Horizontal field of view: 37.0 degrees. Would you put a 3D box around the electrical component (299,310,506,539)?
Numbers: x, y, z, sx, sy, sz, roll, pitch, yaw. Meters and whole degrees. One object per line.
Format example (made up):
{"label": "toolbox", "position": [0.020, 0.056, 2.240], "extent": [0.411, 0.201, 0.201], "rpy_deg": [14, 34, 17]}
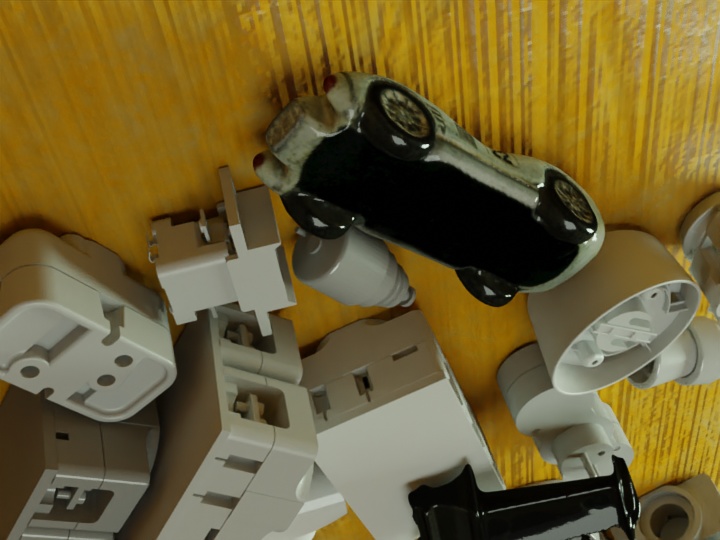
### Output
{"label": "electrical component", "position": [0.024, 0.099, 0.657], "extent": [0.089, 0.061, 0.150], "rpy_deg": [-24, 137, 5]}

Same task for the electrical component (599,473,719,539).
{"label": "electrical component", "position": [0.220, 0.253, 0.856], "extent": [0.186, 0.105, 0.060], "rpy_deg": [-30, 137, 11]}

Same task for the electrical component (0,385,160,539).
{"label": "electrical component", "position": [-0.168, 0.120, 0.588], "extent": [0.062, 0.089, 0.150], "rpy_deg": [13, 128, -31]}

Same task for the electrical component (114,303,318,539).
{"label": "electrical component", "position": [-0.090, 0.120, 0.587], "extent": [0.060, 0.105, 0.186], "rpy_deg": [18, 121, -25]}

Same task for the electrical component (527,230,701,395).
{"label": "electrical component", "position": [0.148, 0.027, 0.627], "extent": [0.099, 0.064, 0.099], "rpy_deg": [-10, 137, -10]}

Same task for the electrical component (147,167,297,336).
{"label": "electrical component", "position": [-0.069, -0.005, 0.532], "extent": [0.064, 0.042, 0.081], "rpy_deg": [-14, 137, -4]}

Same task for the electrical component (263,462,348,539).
{"label": "electrical component", "position": [-0.049, 0.157, 0.703], "extent": [0.077, 0.044, 0.079], "rpy_deg": [-15, 138, -6]}

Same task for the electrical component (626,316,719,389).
{"label": "electrical component", "position": [0.201, 0.052, 0.688], "extent": [0.055, 0.045, 0.045], "rpy_deg": [-2, 135, -19]}

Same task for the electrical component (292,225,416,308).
{"label": "electrical component", "position": [0.000, 0.000, 0.563], "extent": [0.040, 0.040, 0.078], "rpy_deg": [-41, 134, 22]}

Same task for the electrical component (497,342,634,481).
{"label": "electrical component", "position": [0.142, 0.111, 0.704], "extent": [0.052, 0.073, 0.138], "rpy_deg": [-30, 136, 11]}

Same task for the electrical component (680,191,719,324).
{"label": "electrical component", "position": [0.222, -0.010, 0.622], "extent": [0.058, 0.057, 0.078], "rpy_deg": [-3, 135, -17]}

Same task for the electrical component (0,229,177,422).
{"label": "electrical component", "position": [-0.140, 0.025, 0.523], "extent": [0.054, 0.059, 0.095], "rpy_deg": [-38, 134, 19]}

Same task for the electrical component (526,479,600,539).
{"label": "electrical component", "position": [0.136, 0.205, 0.824], "extent": [0.099, 0.064, 0.099], "rpy_deg": [-2, 127, -3]}
